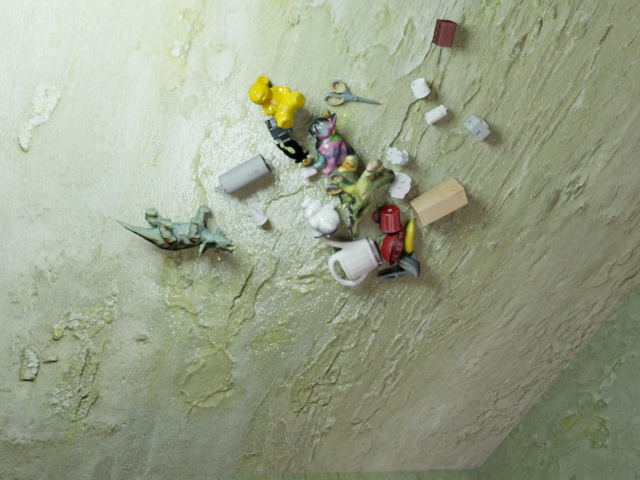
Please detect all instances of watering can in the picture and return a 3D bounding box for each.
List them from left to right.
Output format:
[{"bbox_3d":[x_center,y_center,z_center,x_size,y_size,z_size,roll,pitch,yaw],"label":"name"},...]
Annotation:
[{"bbox_3d":[0.130,0.056,2.096,0.224,0.106,0.340,-27,129,0],"label":"watering can"}]

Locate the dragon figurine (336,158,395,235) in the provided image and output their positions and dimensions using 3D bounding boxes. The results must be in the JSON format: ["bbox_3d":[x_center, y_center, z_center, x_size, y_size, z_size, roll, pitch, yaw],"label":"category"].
[{"bbox_3d":[0.192,-0.175,1.948,0.244,0.124,0.402,-32,154,-7],"label":"dragon figurine"}]

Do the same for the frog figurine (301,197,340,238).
[{"bbox_3d":[0.006,-0.098,1.942,0.139,0.123,0.156,-41,125,-30],"label":"frog figurine"}]
